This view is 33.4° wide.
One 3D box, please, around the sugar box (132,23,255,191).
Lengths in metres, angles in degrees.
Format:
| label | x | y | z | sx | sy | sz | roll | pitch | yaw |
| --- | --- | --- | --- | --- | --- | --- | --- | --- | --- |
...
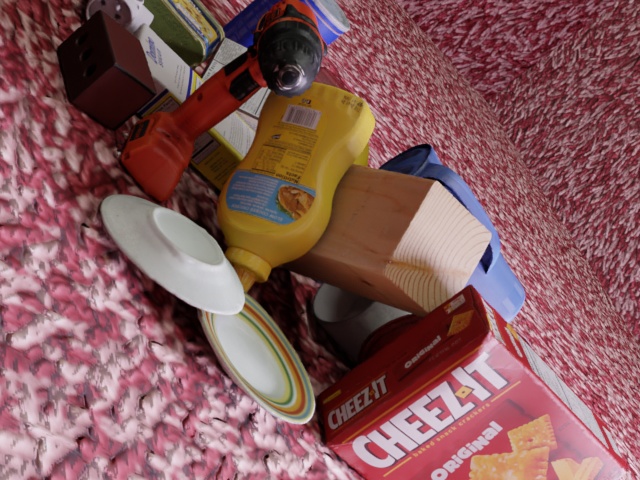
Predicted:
| label | x | y | z | sx | sy | sz | roll | pitch | yaw |
| --- | --- | --- | --- | --- | --- | --- | --- | --- | --- |
| sugar box | -0.120 | -0.116 | 1.002 | 0.176 | 0.048 | 0.093 | 42 | 20 | -22 |

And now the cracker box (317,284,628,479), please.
| label | x | y | z | sx | sy | sz | roll | pitch | yaw |
| --- | --- | --- | --- | --- | --- | --- | --- | --- | --- |
| cracker box | 0.128 | 0.163 | 0.885 | 0.213 | 0.164 | 0.072 | 44 | 17 | -28 |

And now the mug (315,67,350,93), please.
| label | x | y | z | sx | sy | sz | roll | pitch | yaw |
| --- | --- | --- | --- | --- | --- | --- | --- | --- | --- |
| mug | -0.005 | -0.161 | 1.355 | 0.081 | 0.093 | 0.117 | 49 | 50 | 7 |

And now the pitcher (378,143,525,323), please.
| label | x | y | z | sx | sy | sz | roll | pitch | yaw |
| --- | --- | --- | --- | --- | --- | --- | --- | --- | --- |
| pitcher | 0.156 | 0.007 | 1.335 | 0.242 | 0.145 | 0.149 | 51 | 13 | -15 |

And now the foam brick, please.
| label | x | y | z | sx | sy | sz | roll | pitch | yaw |
| --- | --- | --- | --- | --- | --- | --- | --- | --- | --- |
| foam brick | -0.177 | -0.141 | 0.884 | 0.051 | 0.053 | 0.078 | 35 | 23 | -45 |

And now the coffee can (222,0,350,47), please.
| label | x | y | z | sx | sy | sz | roll | pitch | yaw |
| --- | --- | --- | --- | --- | --- | --- | --- | --- | --- |
| coffee can | -0.048 | -0.257 | 1.317 | 0.102 | 0.140 | 0.103 | 47 | 18 | -20 |

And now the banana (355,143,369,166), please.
| label | x | y | z | sx | sy | sz | roll | pitch | yaw |
| --- | --- | --- | --- | --- | --- | --- | --- | --- | --- |
| banana | 0.035 | -0.097 | 1.330 | 0.197 | 0.037 | 0.069 | -24 | 117 | -74 |

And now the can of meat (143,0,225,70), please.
| label | x | y | z | sx | sy | sz | roll | pitch | yaw |
| --- | --- | --- | --- | --- | --- | --- | --- | --- | --- |
| can of meat | -0.154 | -0.224 | 1.112 | 0.102 | 0.057 | 0.084 | 48 | 19 | -12 |

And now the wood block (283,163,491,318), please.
| label | x | y | z | sx | sy | sz | roll | pitch | yaw |
| --- | --- | --- | --- | --- | --- | --- | --- | --- | --- |
| wood block | 0.032 | -0.008 | 0.930 | 0.206 | 0.090 | 0.090 | 17 | -17 | 49 |

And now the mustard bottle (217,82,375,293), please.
| label | x | y | z | sx | sy | sz | roll | pitch | yaw |
| --- | --- | --- | --- | --- | --- | --- | --- | --- | --- |
| mustard bottle | -0.032 | -0.039 | 0.891 | 0.096 | 0.191 | 0.058 | 17 | -19 | 25 |

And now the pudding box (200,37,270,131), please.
| label | x | y | z | sx | sy | sz | roll | pitch | yaw |
| --- | --- | --- | --- | --- | --- | --- | --- | --- | --- |
| pudding box | -0.069 | -0.147 | 1.092 | 0.113 | 0.039 | 0.090 | 25 | 50 | -3 |

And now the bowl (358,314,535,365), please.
| label | x | y | z | sx | sy | sz | roll | pitch | yaw |
| --- | --- | --- | --- | --- | --- | --- | --- | --- | --- |
| bowl | 0.113 | 0.131 | 0.956 | 0.162 | 0.162 | 0.055 | 41 | 39 | -35 |

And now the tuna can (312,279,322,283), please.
| label | x | y | z | sx | sy | sz | roll | pitch | yaw |
| --- | --- | --- | --- | --- | --- | --- | --- | --- | --- |
| tuna can | -0.007 | 0.001 | 1.083 | 0.086 | 0.034 | 0.086 | 47 | 18 | -20 |

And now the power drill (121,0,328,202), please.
| label | x | y | z | sx | sy | sz | roll | pitch | yaw |
| --- | --- | --- | --- | --- | --- | --- | --- | --- | --- |
| power drill | -0.074 | -0.113 | 0.867 | 0.057 | 0.188 | 0.184 | 49 | 15 | -17 |
